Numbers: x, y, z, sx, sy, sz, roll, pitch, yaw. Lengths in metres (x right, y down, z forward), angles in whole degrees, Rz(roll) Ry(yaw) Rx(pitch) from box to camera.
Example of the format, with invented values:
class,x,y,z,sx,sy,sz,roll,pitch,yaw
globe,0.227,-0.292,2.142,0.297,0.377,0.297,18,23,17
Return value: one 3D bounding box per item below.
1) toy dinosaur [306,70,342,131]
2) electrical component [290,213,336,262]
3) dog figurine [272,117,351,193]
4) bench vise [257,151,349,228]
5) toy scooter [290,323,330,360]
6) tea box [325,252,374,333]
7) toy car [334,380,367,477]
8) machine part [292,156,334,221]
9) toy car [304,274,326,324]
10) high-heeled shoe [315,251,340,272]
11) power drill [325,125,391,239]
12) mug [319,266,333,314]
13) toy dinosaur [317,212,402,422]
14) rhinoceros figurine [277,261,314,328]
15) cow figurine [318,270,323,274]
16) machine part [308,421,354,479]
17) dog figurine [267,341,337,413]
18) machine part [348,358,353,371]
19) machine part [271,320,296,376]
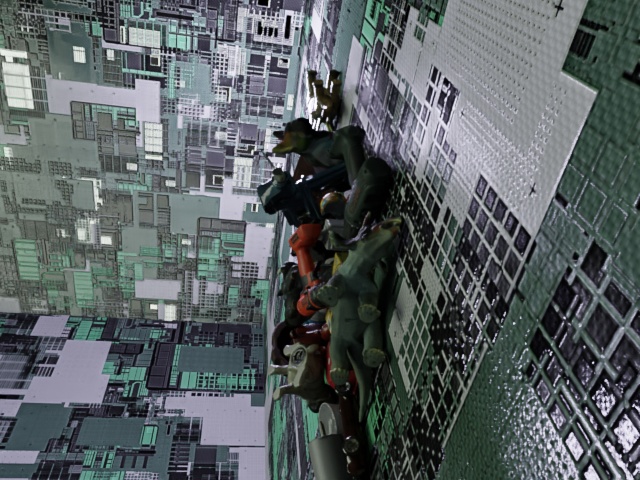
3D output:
class,x,y,z,sx,sy,sz,roll,pitch,yaw
toy dinosaur,0.003,-0.435,1.700,0.472,0.105,0.198,-94,8,-63
electrical component,-0.003,-0.004,1.343,0.134,0.058,0.115,-19,36,53
dog figurine,-0.015,-0.212,1.343,0.191,0.219,0.108,106,169,-47
bench vise,-0.021,-0.125,1.274,0.223,0.241,0.129,65,-179,-46
toy scooter,-0.014,0.262,1.359,0.183,0.135,0.075,103,166,-47
tea box,0.062,0.122,1.167,0.098,0.068,0.169,-114,31,-64
toy car,0.064,0.373,1.084,0.202,0.053,0.089,-96,-7,-54
machine part,-0.020,-0.143,1.514,0.201,0.087,0.201,58,-131,-76
toy car,-0.009,0.163,1.452,0.103,0.109,0.161,120,152,-70
high-heeled shoe,0.053,0.040,1.365,0.145,0.086,0.249,-54,19,-23
power drill,0.070,-0.122,1.144,0.232,0.086,0.207,114,153,-54
mug,0.034,0.120,1.258,0.110,0.081,0.107,40,143,20
toy dinosaur,0.069,0.134,1.017,0.192,0.131,0.404,-68,-17,-58
rhinoceros figurine,-0.062,0.133,1.383,0.112,0.073,0.190,125,147,-43
cow figurine,-0.011,0.053,1.582,0.195,0.085,0.127,131,149,-67
machine part,0.030,0.484,1.078,0.079,0.079,0.243,107,154,-52
dog figurine,-0.008,0.336,1.316,0.172,0.190,0.121,-39,41,29
machine part,0.067,0.205,1.116,0.039,0.084,0.138,12,111,57
machine part,-0.052,0.298,1.481,0.056,0.179,0.179,100,170,-48
